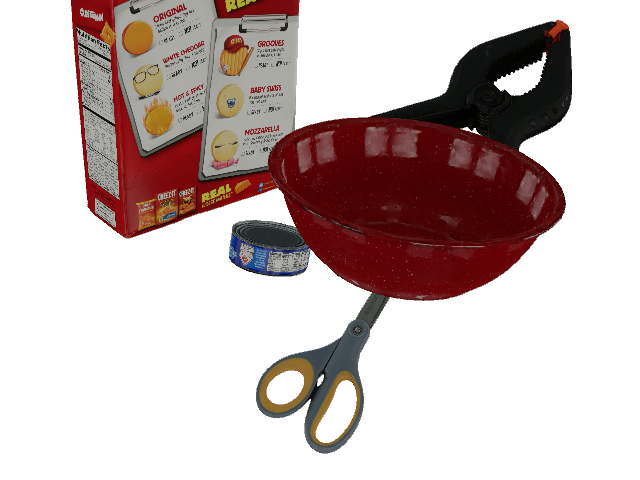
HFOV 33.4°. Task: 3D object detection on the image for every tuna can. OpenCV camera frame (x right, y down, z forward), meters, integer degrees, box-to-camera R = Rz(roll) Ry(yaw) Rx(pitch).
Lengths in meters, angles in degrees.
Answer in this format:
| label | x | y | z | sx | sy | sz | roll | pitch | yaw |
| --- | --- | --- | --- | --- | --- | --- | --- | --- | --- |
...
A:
| label | x | y | z | sx | sy | sz | roll | pitch | yaw |
| --- | --- | --- | --- | --- | --- | --- | --- | --- | --- |
| tuna can | -0.053 | 0.008 | 1.120 | 0.086 | 0.034 | 0.086 | 9 | 18 | -3 |

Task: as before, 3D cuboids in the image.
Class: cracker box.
| label | x | y | z | sx | sy | sz | roll | pitch | yaw |
| --- | --- | --- | --- | --- | --- | --- | --- | --- | --- |
| cracker box | -0.099 | -0.128 | 0.801 | 0.163 | 0.214 | 0.072 | -21 | 36 | -36 |

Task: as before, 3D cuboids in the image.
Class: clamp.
| label | x | y | z | sx | sy | sz | roll | pitch | yaw |
| --- | --- | --- | --- | --- | --- | --- | --- | --- | --- |
| clamp | 0.132 | -0.089 | 0.805 | 0.165 | 0.209 | 0.036 | 40 | -22 | 28 |

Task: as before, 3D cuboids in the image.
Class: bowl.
| label | x | y | z | sx | sy | sz | roll | pitch | yaw |
| --- | --- | --- | --- | --- | --- | --- | --- | --- | --- |
| bowl | 0.049 | -0.013 | 0.588 | 0.162 | 0.055 | 0.162 | 6 | 27 | -3 |

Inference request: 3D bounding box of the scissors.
| label | x | y | z | sx | sy | sz | roll | pitch | yaw |
| --- | --- | --- | --- | --- | --- | --- | --- | --- | --- |
| scissors | 0.010 | 0.079 | 0.881 | 0.096 | 0.201 | 0.016 | 10 | -33 | 9 |
